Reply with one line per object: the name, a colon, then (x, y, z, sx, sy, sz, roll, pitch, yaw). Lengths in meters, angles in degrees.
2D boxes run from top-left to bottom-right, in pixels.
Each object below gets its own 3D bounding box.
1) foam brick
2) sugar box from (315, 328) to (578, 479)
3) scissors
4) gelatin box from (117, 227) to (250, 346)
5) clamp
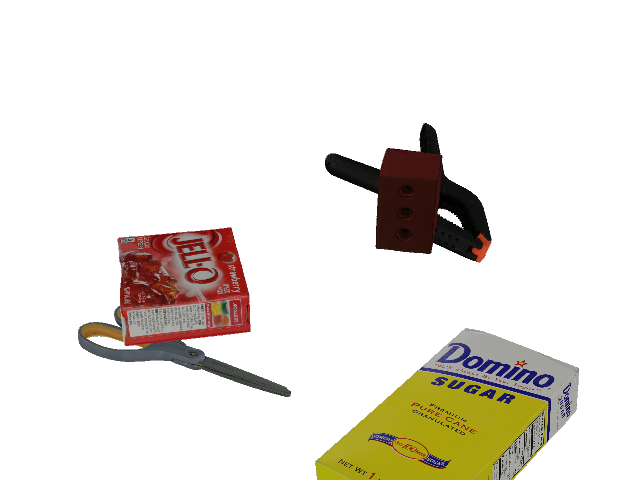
foam brick: (0.080, -0.036, 0.962, 0.053, 0.078, 0.051, 6, 32, 10)
sugar box: (0.087, 0.127, 0.701, 0.093, 0.048, 0.175, 19, 41, 34)
scissors: (-0.118, 0.096, 0.970, 0.202, 0.016, 0.096, 10, 28, 4)
gelatin box: (-0.083, 0.025, 0.640, 0.073, 0.030, 0.089, -5, 28, -9)
clamp: (0.114, -0.052, 1.231, 0.164, 0.036, 0.210, -15, 52, -27)
